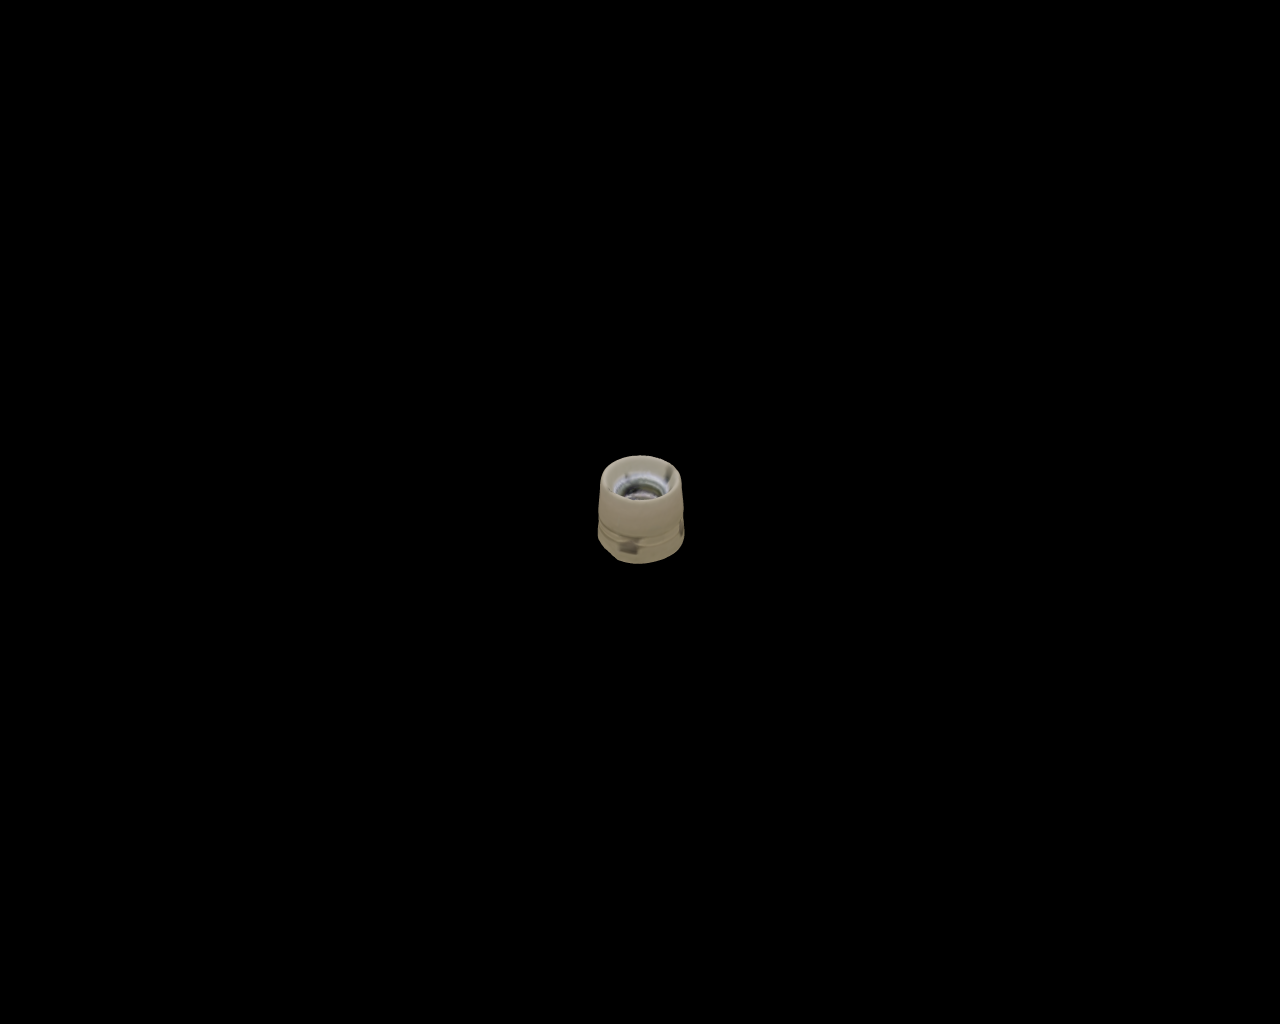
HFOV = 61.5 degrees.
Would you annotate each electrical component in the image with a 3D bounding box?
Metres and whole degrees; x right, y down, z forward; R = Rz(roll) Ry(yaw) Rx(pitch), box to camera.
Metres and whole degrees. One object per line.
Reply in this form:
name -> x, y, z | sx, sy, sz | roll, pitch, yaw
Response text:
electrical component -> 0.001, -0.003, 0.650 | 0.055, 0.047, 0.055 | 0, 38, 0
